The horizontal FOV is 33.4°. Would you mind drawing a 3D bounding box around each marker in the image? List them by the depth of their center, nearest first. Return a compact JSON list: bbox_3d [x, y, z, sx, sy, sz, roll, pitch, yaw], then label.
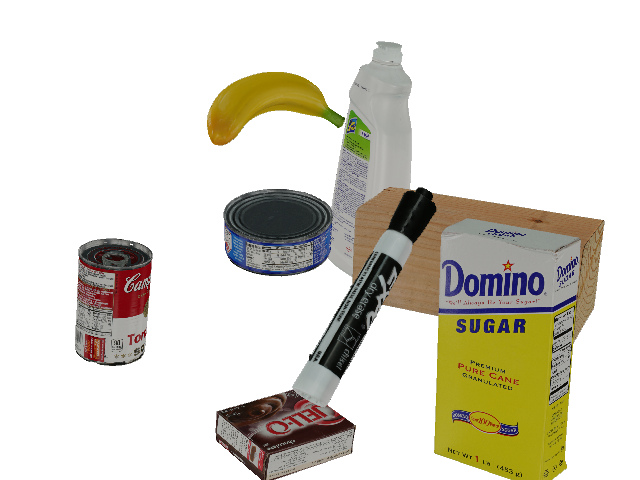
[{"bbox_3d":[0.024,0.025,0.525,0.020,0.121,0.020,28,-16,9],"label":"marker"}]

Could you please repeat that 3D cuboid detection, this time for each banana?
[{"bbox_3d":[-0.050,-0.128,1.004,0.070,0.037,0.197,42,33,22],"label":"banana"}]

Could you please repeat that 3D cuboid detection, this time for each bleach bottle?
[{"bbox_3d":[0.062,-0.087,1.157,0.067,0.251,0.103,-6,24,-32],"label":"bleach bottle"}]

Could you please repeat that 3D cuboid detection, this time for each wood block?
[{"bbox_3d":[0.141,0.017,0.970,0.206,0.090,0.090,10,21,23],"label":"wood block"}]

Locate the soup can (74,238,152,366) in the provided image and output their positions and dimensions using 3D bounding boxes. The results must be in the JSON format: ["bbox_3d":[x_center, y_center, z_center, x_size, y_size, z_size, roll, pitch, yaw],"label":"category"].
[{"bbox_3d":[-0.195,0.058,1.000,0.068,0.102,0.068,7,21,-3],"label":"soup can"}]

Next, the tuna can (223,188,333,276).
[{"bbox_3d":[-0.033,-0.007,0.839,0.086,0.034,0.086,1,30,-1],"label":"tuna can"}]

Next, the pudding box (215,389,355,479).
[{"bbox_3d":[-0.035,0.192,1.068,0.113,0.039,0.090,-13,27,-36],"label":"pudding box"}]

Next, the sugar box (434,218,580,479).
[{"bbox_3d":[0.130,0.079,0.761,0.093,0.176,0.048,11,21,37],"label":"sugar box"}]
